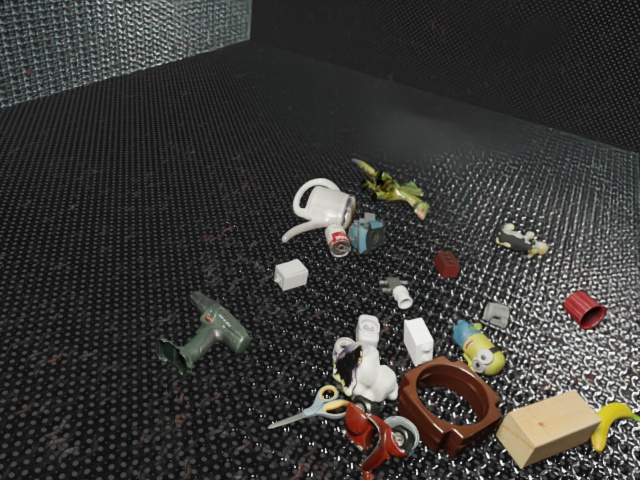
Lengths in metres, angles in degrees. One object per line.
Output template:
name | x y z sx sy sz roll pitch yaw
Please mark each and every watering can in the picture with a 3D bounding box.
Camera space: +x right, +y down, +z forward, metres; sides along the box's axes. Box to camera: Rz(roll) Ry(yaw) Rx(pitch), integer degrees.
watering can | 0.006 -0.091 1.815 0.224 0.101 0.356 15 48 6

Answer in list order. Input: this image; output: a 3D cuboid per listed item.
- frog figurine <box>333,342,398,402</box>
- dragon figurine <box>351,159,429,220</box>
frog figurine | 0.115 0.323 1.238 0.158 0.121 0.140 27 57 -36
dragon figurine | 0.303 -0.217 2.087 0.242 0.120 0.419 9 32 -31
